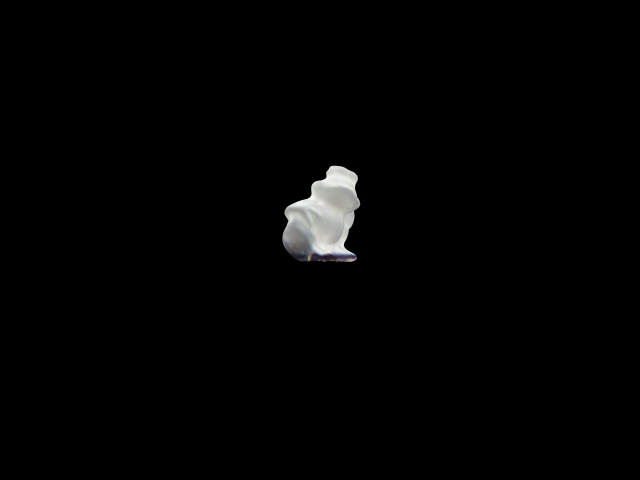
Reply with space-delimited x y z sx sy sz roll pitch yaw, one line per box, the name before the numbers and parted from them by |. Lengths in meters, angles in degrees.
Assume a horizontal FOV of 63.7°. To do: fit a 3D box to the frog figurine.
frog figurine | 0.003 -0.043 0.850 0.137 0.160 0.122 4 -7 -35
